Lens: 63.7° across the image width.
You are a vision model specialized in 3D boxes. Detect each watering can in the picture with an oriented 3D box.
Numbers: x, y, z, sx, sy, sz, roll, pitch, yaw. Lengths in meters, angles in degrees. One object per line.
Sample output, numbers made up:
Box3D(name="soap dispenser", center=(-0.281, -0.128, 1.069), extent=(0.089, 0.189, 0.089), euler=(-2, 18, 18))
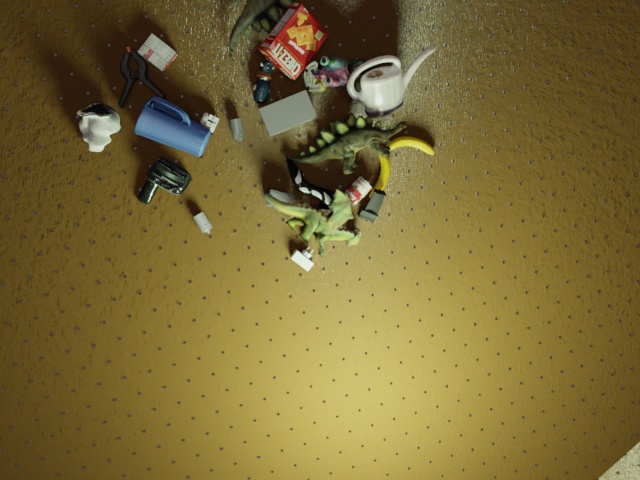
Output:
Box3D(name="watering can", center=(0.267, -0.574, 1.884), extent=(0.348, 0.219, 0.106), euler=(-18, 43, -6))

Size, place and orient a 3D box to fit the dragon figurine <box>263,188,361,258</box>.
Box3D(name="dragon figurine", center=(0.006, -0.096, 1.902), extent=(0.404, 0.243, 0.124), euler=(48, 0, -27))

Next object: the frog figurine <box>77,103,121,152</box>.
Box3D(name="frog figurine", center=(-0.774, -0.394, 1.816), extent=(0.138, 0.155, 0.125), euler=(-8, 43, -15))
